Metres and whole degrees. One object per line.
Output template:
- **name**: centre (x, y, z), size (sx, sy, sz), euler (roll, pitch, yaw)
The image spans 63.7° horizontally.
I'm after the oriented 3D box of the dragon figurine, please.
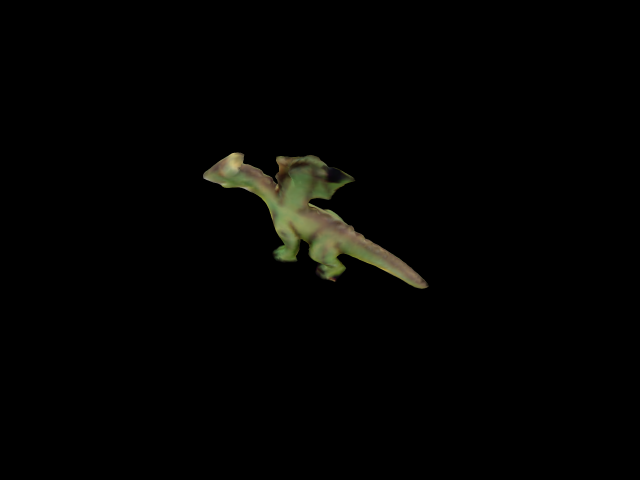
- **dragon figurine**: centre (0.003, -0.043, 0.850), size (0.411, 0.124, 0.238), euler (18, -27, 10)
